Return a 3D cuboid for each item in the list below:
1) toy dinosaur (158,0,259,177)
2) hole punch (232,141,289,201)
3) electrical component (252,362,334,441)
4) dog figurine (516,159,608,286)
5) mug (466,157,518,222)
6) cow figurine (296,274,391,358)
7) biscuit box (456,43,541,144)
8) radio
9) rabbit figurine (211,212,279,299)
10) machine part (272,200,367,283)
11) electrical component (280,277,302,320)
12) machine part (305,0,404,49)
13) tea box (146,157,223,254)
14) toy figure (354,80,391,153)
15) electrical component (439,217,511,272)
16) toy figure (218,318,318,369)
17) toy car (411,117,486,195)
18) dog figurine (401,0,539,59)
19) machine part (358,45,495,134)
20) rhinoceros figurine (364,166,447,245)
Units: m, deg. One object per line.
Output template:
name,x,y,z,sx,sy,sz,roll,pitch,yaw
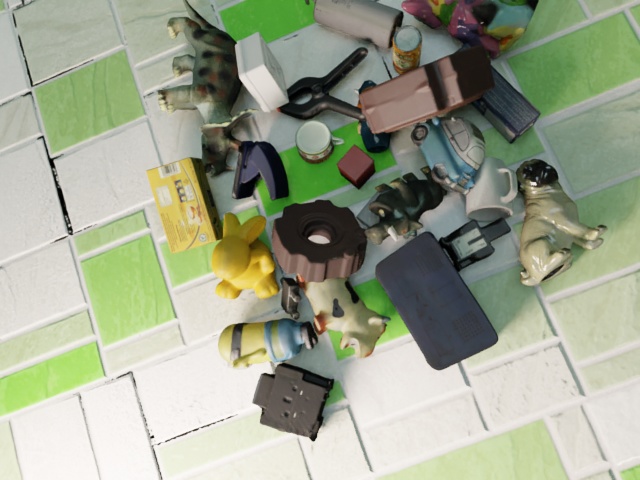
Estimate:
toy dinosaur,-0.216,-0.339,1.093,0.192,0.131,0.404,3,74,-6
hole punch,-0.107,-0.130,1.027,0.092,0.142,0.115,10,100,11
electrical component,-0.053,0.290,0.982,0.134,0.058,0.115,14,81,10
dog figurine,0.386,-0.034,0.964,0.172,0.121,0.191,-35,63,-2
mug,0.312,-0.099,0.974,0.081,0.109,0.107,6,71,-15
cow figurine,0.045,0.124,0.981,0.127,0.085,0.195,-22,68,-8
biscuit box,0.323,-0.281,1.025,0.063,0.059,0.203,-39,78,1
radio,0.204,0.112,0.969,0.131,0.073,0.229,-31,76,3
rabbit figurine,-0.140,0.032,0.982,0.122,0.173,0.162,8,86,14
machine part,-0.002,-0.003,0.980,0.179,0.056,0.179,4,45,-4
electrical component,-0.057,0.107,1.011,0.021,0.094,0.063,-2,110,-22
machine part,0.077,-0.448,1.081,0.243,0.079,0.079,26,85,11
tea box,-0.261,-0.067,1.049,0.098,0.068,0.169,-14,95,7
toy figure,0.106,-0.249,1.055,0.064,0.058,0.154,1,76,-30
electrical component,0.286,0.000,0.987,0.119,0.047,0.075,-32,77,1
toy figure,-0.099,0.186,0.996,0.180,0.082,0.089,-16,67,10
toy car,0.242,-0.166,0.967,0.103,0.109,0.162,-40,49,30
dog figurine,0.270,-0.437,1.007,0.219,0.191,0.108,22,90,-4
machine part,0.188,-0.261,0.952,0.202,0.201,0.087,-13,103,45
rhinoceros figurine,0.151,-0.060,0.979,0.190,0.073,0.112,-34,101,-31
